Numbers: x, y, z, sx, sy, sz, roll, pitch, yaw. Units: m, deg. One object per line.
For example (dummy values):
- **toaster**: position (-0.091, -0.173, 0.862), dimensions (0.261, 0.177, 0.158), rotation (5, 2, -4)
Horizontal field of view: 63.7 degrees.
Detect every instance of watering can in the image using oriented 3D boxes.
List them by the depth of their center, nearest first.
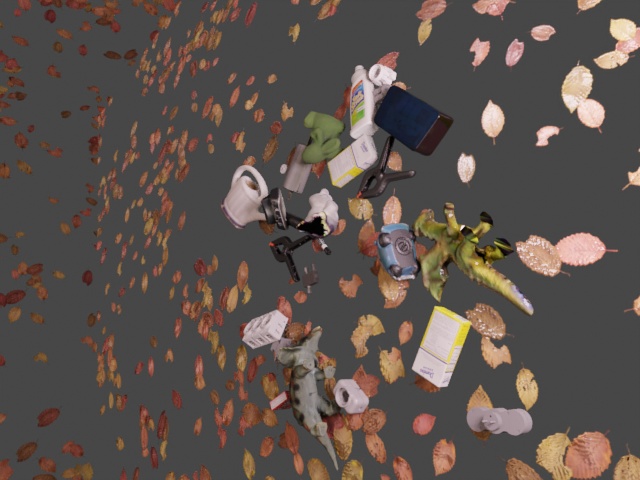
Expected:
- **watering can**: position (-0.269, -0.127, 1.987), dimensions (0.221, 0.104, 0.354), rotation (-47, 58, 28)

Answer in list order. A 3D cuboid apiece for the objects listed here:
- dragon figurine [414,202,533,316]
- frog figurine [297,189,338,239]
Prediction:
- **dragon figurine**: position (0.347, 0.063, 1.291), dimensions (0.237, 0.122, 0.419), rotation (-59, 39, 43)
- **frog figurine**: position (0.005, -0.085, 1.698), dimensions (0.135, 0.122, 0.163), rotation (-50, 11, 37)
